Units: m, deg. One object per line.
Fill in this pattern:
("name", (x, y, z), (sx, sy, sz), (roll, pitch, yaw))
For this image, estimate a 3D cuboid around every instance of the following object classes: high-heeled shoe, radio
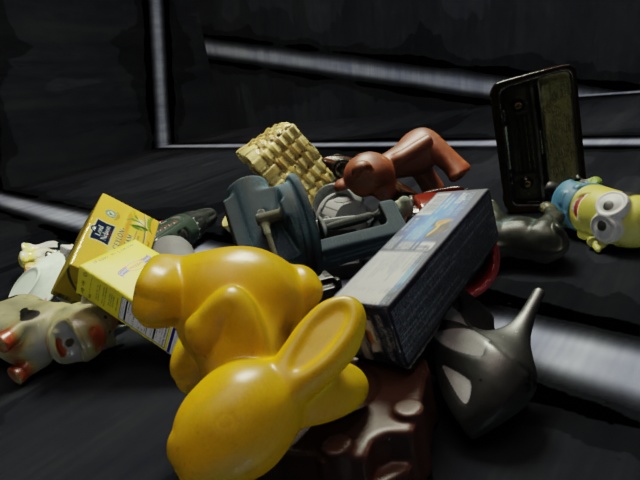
("high-heeled shoe", (0.110, 0.101, 0.512), (0.145, 0.086, 0.249), (-52, 16, -20))
("radio", (0.362, -0.164, 0.894), (0.131, 0.229, 0.073), (-6, 13, 22))

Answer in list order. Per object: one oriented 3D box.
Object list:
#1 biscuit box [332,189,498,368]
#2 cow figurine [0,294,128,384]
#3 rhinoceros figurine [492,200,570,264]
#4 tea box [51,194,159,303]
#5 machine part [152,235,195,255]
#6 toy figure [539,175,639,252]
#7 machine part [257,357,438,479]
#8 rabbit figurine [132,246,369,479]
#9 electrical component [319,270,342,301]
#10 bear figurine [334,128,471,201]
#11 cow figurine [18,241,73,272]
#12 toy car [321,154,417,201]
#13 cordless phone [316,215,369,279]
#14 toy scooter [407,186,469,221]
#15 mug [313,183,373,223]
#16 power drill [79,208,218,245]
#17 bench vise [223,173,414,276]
("biscuit box", (0.094, 0.024, 0.481), (0.059, 0.062, 0.203), (1, 30, 42))
("cow figurine", (-0.324, 0.107, 0.647), (0.195, 0.085, 0.127), (3, 28, 36))
("rhinoceros figurine", (0.231, 0.000, 0.720), (0.191, 0.073, 0.112), (2, 31, 28))
("tea box", (-0.303, 0.021, 0.772), (0.068, 0.098, 0.170), (-46, 29, 28))
("machine part", (-0.209, 0.048, 0.774), (0.079, 0.079, 0.243), (-15, 19, -17))
("toy figure", (0.387, -0.043, 0.748), (0.089, 0.082, 0.180), (-13, 15, -6))
("machine part", (0.007, 0.136, 0.425), (0.179, 0.056, 0.179), (-9, 16, 3))
("rabbit figurine", (-0.047, 0.090, 0.370), (0.162, 0.121, 0.173), (-3, 30, -1))
("electrical component", (-0.037, 0.072, 0.661), (0.119, 0.047, 0.075), (-12, 17, -13))
("bear figurine", (0.133, -0.109, 0.903), (0.196, 0.132, 0.120), (-34, -4, -30))
("cow figurine", (-0.471, 0.044, 0.944), (0.098, 0.068, 0.167), (-11, 18, -25))
("toy car", (0.097, -0.112, 1.006), (0.202, 0.053, 0.089), (27, 14, -10))
("cordless phone", (-0.001, -0.003, 0.824), (0.147, 0.088, 0.184), (-10, 13, 0))
("toy scooter", (0.191, -0.044, 0.850), (0.135, 0.075, 0.184), (-11, 7, 5))
("mug", (0.054, -0.068, 1.005), (0.110, 0.080, 0.107), (19, 19, 14))
("power drill", (-0.331, -0.007, 1.025), (0.207, 0.085, 0.232), (4, 23, 16))
("bench vise", (0.000, 0.010, 0.591), (0.241, 0.128, 0.224), (-15, 51, -12))
